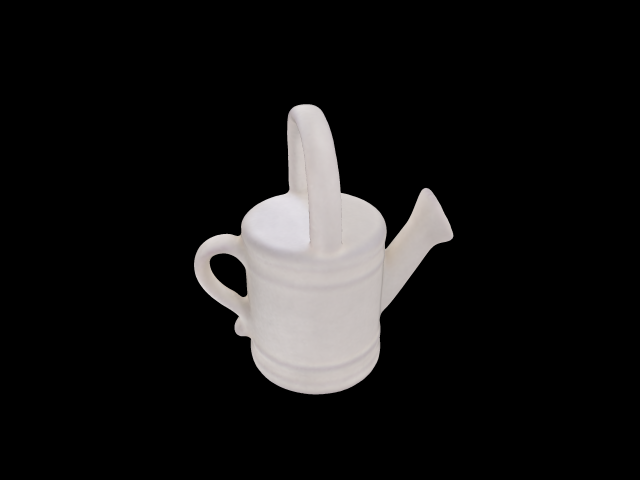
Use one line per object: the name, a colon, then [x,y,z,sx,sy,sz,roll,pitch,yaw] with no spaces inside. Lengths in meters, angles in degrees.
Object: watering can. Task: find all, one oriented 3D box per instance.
watering can: [0.003,0.000,0.402,0.173,0.194,0.100,-17,34,-27]
